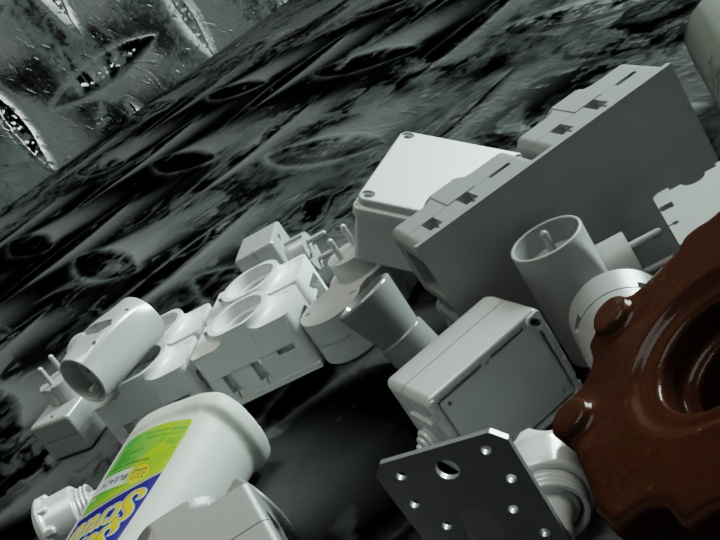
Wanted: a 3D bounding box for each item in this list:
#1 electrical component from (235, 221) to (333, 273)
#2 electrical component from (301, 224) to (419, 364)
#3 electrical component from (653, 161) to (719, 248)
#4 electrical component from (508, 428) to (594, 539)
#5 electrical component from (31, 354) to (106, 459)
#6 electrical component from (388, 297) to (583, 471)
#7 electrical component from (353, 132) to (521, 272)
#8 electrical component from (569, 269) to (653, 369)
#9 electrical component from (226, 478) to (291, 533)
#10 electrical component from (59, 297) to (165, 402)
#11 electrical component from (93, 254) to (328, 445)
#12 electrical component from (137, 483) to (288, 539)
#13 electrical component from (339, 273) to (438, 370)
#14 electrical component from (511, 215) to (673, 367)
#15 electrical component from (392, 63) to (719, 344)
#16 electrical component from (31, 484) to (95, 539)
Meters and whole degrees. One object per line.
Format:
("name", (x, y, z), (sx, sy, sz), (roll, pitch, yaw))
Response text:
("electrical component", (-0.057, -0.009, 0.941), (0.077, 0.065, 0.047), (-28, 21, 15))
("electrical component", (0.000, 0.000, 0.824), (0.052, 0.073, 0.138), (-12, 29, 45))
("electrical component", (0.200, -0.013, 0.578), (0.050, 0.055, 0.089), (-28, 21, 14))
("electrical component", (0.088, 0.105, 0.498), (0.043, 0.043, 0.062), (-27, 22, 17))
("electrical component", (-0.259, 0.110, 0.959), (0.047, 0.075, 0.083), (-22, 23, 28))
("electrical component", (0.063, 0.068, 0.593), (0.096, 0.061, 0.061), (-39, 21, -15))
("electrical component", (0.063, -0.046, 0.796), (0.109, 0.056, 0.108), (13, 39, 16))
("electrical component", (0.141, 0.034, 0.564), (0.055, 0.055, 0.047), (-28, 24, 13))
("electrical component", (-0.077, 0.160, 0.626), (0.065, 0.044, 0.044), (-47, 24, -22))
("electrical component", (-0.205, 0.064, 0.849), (0.079, 0.043, 0.077), (-14, 28, 42))
("electrical component", (-0.117, 0.065, 0.872), (0.186, 0.060, 0.105), (-27, 21, 18))
("electrical component", (-0.083, 0.159, 0.572), (0.089, 0.050, 0.055), (-32, 59, -6))
("electrical component", (0.024, 0.040, 0.708), (0.044, 0.065, 0.044), (-44, 4, 4))
("electrical component", (0.137, 0.004, 0.604), (0.079, 0.077, 0.043), (-29, 21, 12))
("electrical component", (0.125, -0.032, 0.663), (0.186, 0.105, 0.060), (-36, 20, -6))
("electrical component", (-0.201, 0.174, 0.774), (0.062, 0.048, 0.048), (-28, 20, -5))
